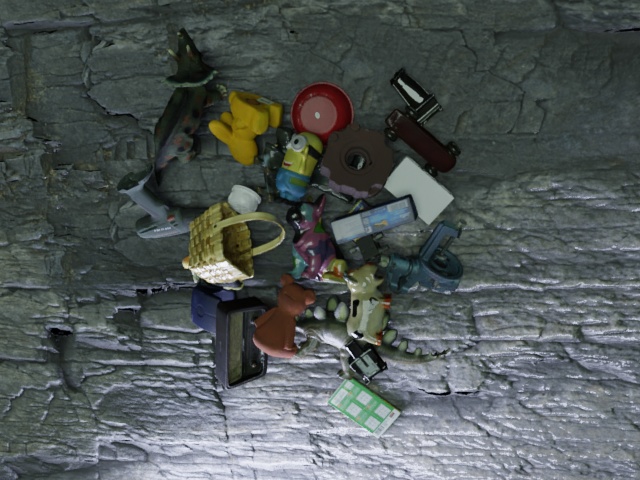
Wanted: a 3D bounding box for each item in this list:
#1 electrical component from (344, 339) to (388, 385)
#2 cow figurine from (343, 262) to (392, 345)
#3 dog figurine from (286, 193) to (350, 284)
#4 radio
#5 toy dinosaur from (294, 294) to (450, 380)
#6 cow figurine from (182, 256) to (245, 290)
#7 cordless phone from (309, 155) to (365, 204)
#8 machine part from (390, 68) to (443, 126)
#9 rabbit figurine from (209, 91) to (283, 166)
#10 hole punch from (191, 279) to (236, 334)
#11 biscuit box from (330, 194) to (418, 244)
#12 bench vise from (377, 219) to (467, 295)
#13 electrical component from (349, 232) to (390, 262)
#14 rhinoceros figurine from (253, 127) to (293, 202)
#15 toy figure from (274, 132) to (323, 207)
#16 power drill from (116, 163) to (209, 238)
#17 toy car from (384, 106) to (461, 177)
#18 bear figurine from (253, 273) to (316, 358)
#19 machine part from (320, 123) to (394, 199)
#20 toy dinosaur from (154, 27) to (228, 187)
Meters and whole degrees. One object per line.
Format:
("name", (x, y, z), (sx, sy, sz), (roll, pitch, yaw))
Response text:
("electrical component", (0.106, 0.294, 1.340), (0.075, 0.048, 0.119), (-42, 96, 7))
("cow figurine", (0.109, 0.148, 1.310), (0.127, 0.085, 0.194), (11, 99, 4))
("dog figurine", (-0.003, -0.004, 1.355), (0.191, 0.109, 0.219), (9, 86, -30))
("radio", (-0.208, 0.271, 1.439), (0.073, 0.131, 0.229), (26, 118, 49))
("toy dinosaur", (0.092, 0.260, 1.407), (0.472, 0.105, 0.198), (19, 105, 4))
("cow figurine", (-0.286, 0.085, 1.449), (0.167, 0.068, 0.098), (4, 115, 11))
("cordless phone", (0.061, -0.193, 1.323), (0.147, 0.089, 0.184), (25, 95, 4))
("machine part", (0.221, -0.339, 1.270), (0.084, 0.039, 0.139), (-37, 97, 21))
("rabbit figurine", (-0.189, -0.267, 1.322), (0.162, 0.122, 0.173), (19, 125, 7))
("hole punch", (-0.302, 0.185, 1.465), (0.116, 0.092, 0.142), (10, 110, 11))
("biscuit box", (0.130, -0.050, 1.282), (0.203, 0.063, 0.059), (-17, 97, 17))
("bench vise", (0.264, 0.035, 1.301), (0.224, 0.129, 0.240), (24, 127, -5))
("electrical component", (0.119, 0.021, 1.309), (0.094, 0.021, 0.063), (-27, 67, 16))
("rhinoceros figurine", (-0.100, -0.183, 1.328), (0.112, 0.073, 0.190), (-12, 122, -31))
("toy figure", (-0.053, -0.168, 1.275), (0.082, 0.089, 0.180), (21, 101, 27))
("power drill", (-0.404, -0.097, 1.389), (0.232, 0.086, 0.207), (-18, 135, 19))
("toy car", (0.241, -0.235, 1.273), (0.202, 0.053, 0.089), (37, 120, -13))
("bear figurine", (-0.086, 0.190, 1.350), (0.120, 0.132, 0.195), (29, 89, 17))
("machine part", (0.087, -0.184, 1.260), (0.179, 0.056, 0.179), (1, 77, -3))
("toy dinosaur", (-0.340, -0.289, 1.298), (0.131, 0.192, 0.404), (26, 105, 5))
